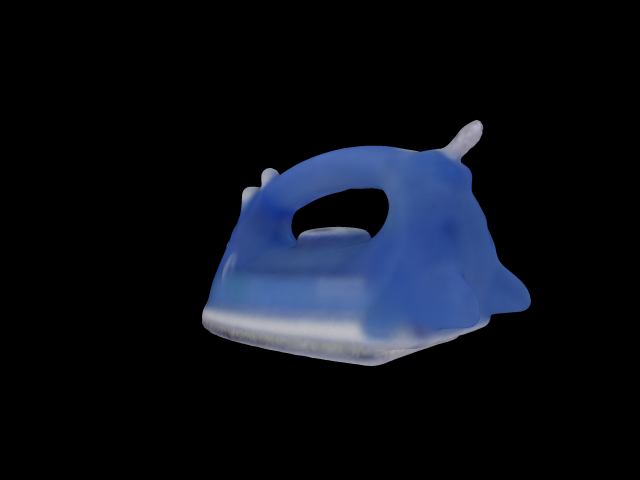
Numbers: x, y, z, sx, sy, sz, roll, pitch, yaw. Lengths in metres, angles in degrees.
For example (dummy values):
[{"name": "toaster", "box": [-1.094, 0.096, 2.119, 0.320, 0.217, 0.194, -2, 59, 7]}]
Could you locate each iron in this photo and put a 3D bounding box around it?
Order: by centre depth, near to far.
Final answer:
[{"name": "iron", "box": [0.004, 0.001, 0.400, 0.257, 0.141, 0.119, 0, 0, 38]}]
